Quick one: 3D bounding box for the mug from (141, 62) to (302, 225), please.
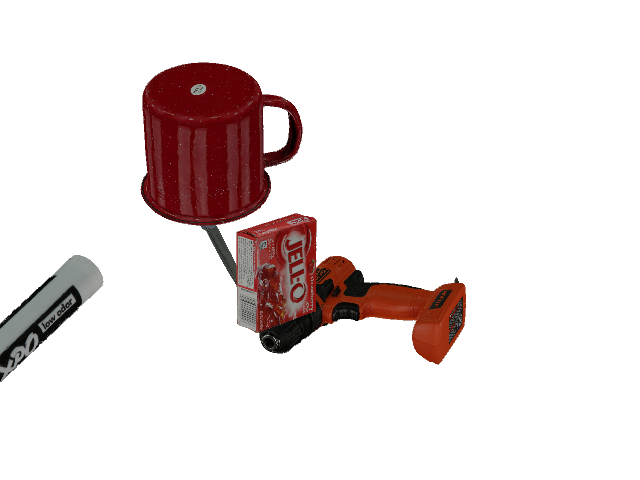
[{"bbox_3d":[-0.069,-0.072,0.743,0.117,0.081,0.093,-8,39,-13],"label":"mug"}]

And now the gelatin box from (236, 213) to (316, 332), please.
[{"bbox_3d":[-0.037,0.027,0.924,0.030,0.089,0.073,18,25,40],"label":"gelatin box"}]

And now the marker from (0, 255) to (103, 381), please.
[{"bbox_3d":[-0.135,0.049,0.441,0.020,0.020,0.121,0,36,39],"label":"marker"}]

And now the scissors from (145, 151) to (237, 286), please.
[{"bbox_3d":[-0.126,-0.039,1.239,0.016,0.201,0.096,-25,19,43],"label":"scissors"}]

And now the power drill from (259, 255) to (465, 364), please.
[{"bbox_3d":[0.048,0.078,1.125,0.188,0.057,0.184,10,29,23],"label":"power drill"}]
